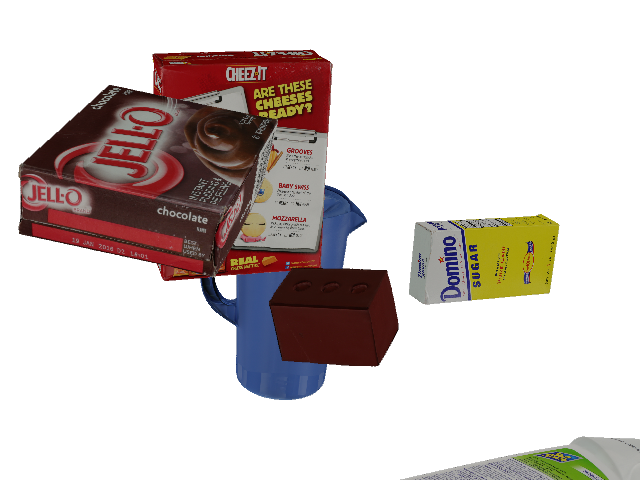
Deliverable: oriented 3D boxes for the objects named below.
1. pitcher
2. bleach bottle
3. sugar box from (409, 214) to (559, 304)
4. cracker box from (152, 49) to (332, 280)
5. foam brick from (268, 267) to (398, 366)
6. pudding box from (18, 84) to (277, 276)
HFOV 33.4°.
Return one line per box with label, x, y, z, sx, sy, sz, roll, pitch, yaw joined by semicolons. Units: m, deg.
pitcher;-0.049;0.057;1.242;0.149;0.243;0.144;23;27;37
bleach bottle;0.128;0.163;0.617;0.250;0.068;0.103;-8;19;-28
sugar box;0.195;0.022;1.269;0.176;0.093;0.048;-5;20;-24
cracker box;-0.079;-0.075;1.043;0.164;0.214;0.072;-4;22;-17
foam brick;0.010;0.055;0.775;0.078;0.051;0.053;1;28;21
pudding box;-0.076;-0.031;0.493;0.090;0.039;0.113;13;26;4
